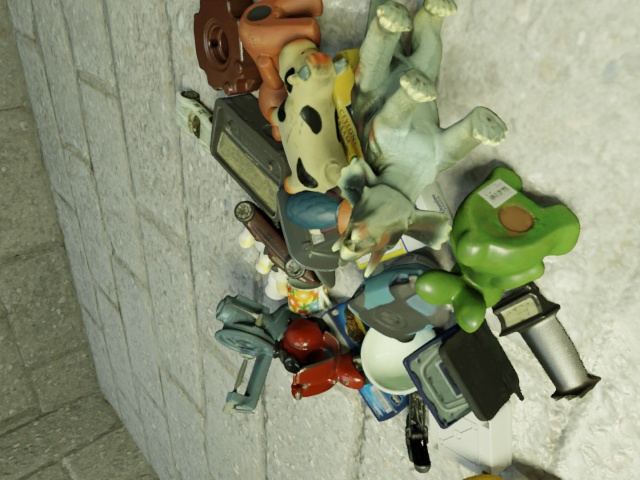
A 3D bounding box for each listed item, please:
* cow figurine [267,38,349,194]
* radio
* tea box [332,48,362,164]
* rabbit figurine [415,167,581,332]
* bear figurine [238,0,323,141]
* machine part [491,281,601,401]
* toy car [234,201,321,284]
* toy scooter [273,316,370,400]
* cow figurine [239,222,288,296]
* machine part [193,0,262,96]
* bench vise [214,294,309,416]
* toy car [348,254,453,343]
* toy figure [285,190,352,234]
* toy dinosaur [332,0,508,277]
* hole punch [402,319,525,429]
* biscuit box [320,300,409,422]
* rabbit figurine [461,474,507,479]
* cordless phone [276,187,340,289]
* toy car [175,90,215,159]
[{"bbox_3d":[-0.012,-0.159,0.694,0.127,0.085,0.194,9,114,60],"label":"cow figurine"},{"bbox_3d":[-0.105,-0.152,0.948,0.230,0.073,0.131,44,140,29],"label":"radio"},{"bbox_3d":[0.061,-0.161,0.728,0.098,0.068,0.169,-31,82,56],"label":"tea box"},{"bbox_3d":[0.192,0.034,0.612,0.121,0.159,0.170,36,150,24],"label":"rabbit figurine"},{"bbox_3d":[-0.044,-0.251,0.799,0.132,0.120,0.195,-6,140,13],"label":"bear figurine"},{"bbox_3d":[0.266,0.122,0.639,0.139,0.039,0.084,59,136,16],"label":"machine part"},{"bbox_3d":[-0.076,0.008,0.937,0.202,0.053,0.089,48,-176,17],"label":"toy car"},{"bbox_3d":[-0.015,0.194,0.857,0.184,0.135,0.075,28,130,43],"label":"toy scooter"},{"bbox_3d":[-0.081,0.021,1.023,0.167,0.068,0.098,53,137,18],"label":"cow figurine"},{"bbox_3d":[-0.160,-0.340,0.935,0.180,0.056,0.179,29,129,43],"label":"machine part"},{"bbox_3d":[-0.112,0.218,1.013,0.223,0.240,0.129,34,147,-27],"label":"bench vise"},{"bbox_3d":[0.118,0.069,0.743,0.109,0.103,0.161,34,146,-11],"label":"toy car"},{"bbox_3d":[0.026,-0.038,0.757,0.155,0.058,0.064,10,125,26],"label":"toy figure"},{"bbox_3d":[0.082,-0.143,0.597,0.192,0.131,0.405,127,150,-49],"label":"toy dinosaur"},{"bbox_3d":[0.185,0.172,0.702,0.142,0.116,0.092,59,138,10],"label":"hole punch"},{"bbox_3d":[0.078,0.202,0.910,0.203,0.063,0.059,55,143,17],"label":"biscuit box"},{"bbox_3d":[0.251,0.374,0.698,0.162,0.122,0.173,-31,103,34],"label":"rabbit figurine"},{"bbox_3d":[-0.003,-0.003,0.891,0.184,0.089,0.146,66,-172,-64],"label":"cordless phone"},{"bbox_3d":[-0.245,-0.238,1.103,0.202,0.056,0.073,43,139,31],"label":"toy car"}]
